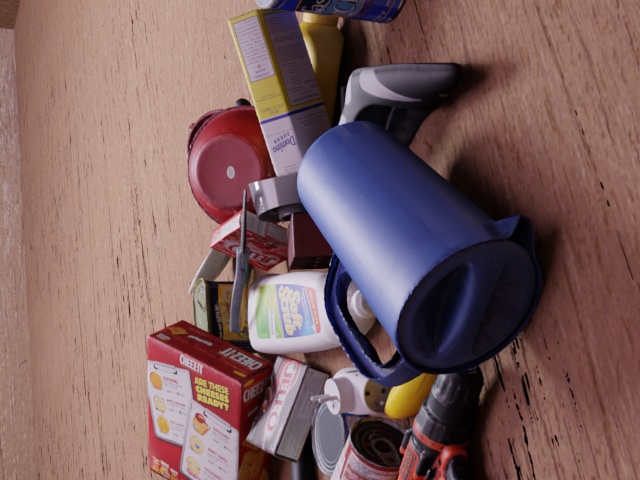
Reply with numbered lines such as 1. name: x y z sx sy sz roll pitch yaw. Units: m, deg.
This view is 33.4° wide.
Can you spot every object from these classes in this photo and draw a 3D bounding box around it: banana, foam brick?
1. banana: 0.102 0.103 1.004 0.069 0.037 0.198 -97 21 -64
2. foam brick: -0.008 0.001 1.207 0.078 0.053 0.051 113 155 -77

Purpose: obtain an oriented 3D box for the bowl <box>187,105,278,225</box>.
1. bowl: -0.103 -0.087 1.326 0.055 0.162 0.162 -21 -61 -70

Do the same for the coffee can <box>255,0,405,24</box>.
1. coffee can: 0.010 -0.284 1.107 0.103 0.140 0.103 -178 90 -66

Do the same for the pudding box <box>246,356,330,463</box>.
1. pudding box: -0.038 0.198 1.262 0.090 0.039 0.113 3 73 66

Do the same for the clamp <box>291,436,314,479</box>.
1. clamp: -0.020 0.341 1.248 0.210 0.036 0.165 -120 41 -52

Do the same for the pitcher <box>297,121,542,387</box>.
1. pitcher: 0.066 0.003 0.931 0.243 0.149 0.145 -128 26 -48

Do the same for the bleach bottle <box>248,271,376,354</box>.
1. bleach bottle: -0.003 0.074 1.205 0.251 0.068 0.102 -19 68 61

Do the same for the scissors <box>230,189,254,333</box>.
1. scissors: -0.090 0.017 1.292 0.096 0.016 0.202 -73 -9 -66

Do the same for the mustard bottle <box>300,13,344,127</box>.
1. mustard bottle: -0.009 -0.189 1.241 0.096 0.058 0.192 -137 53 -68

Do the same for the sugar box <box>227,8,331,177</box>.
1. sugar box: -0.037 -0.161 1.153 0.048 0.093 0.176 -11 98 27

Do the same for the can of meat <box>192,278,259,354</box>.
1. can of meat: -0.123 0.104 1.438 0.058 0.083 0.102 141 127 -59

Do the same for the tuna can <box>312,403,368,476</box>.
1. tuna can: 0.023 0.214 1.166 0.086 0.033 0.086 -178 90 -66

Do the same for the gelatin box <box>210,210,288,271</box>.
1. gelatin box: -0.080 0.002 1.332 0.073 0.089 0.030 -31 42 47

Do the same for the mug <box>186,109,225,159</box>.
1. mug: -0.126 -0.123 1.420 0.117 0.081 0.093 29 94 30

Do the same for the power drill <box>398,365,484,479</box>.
1. power drill: 0.128 0.218 0.908 0.188 0.057 0.184 -117 33 -52

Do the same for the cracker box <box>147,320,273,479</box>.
1. cracker box: -0.142 0.230 1.373 0.164 0.071 0.214 21 121 33

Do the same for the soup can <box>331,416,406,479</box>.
1. soup can: 0.048 0.236 1.067 0.068 0.068 0.102 -117 36 -47

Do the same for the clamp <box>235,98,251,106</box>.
1. clamp: -0.111 -0.109 1.488 0.120 0.039 0.171 -59 45 46
